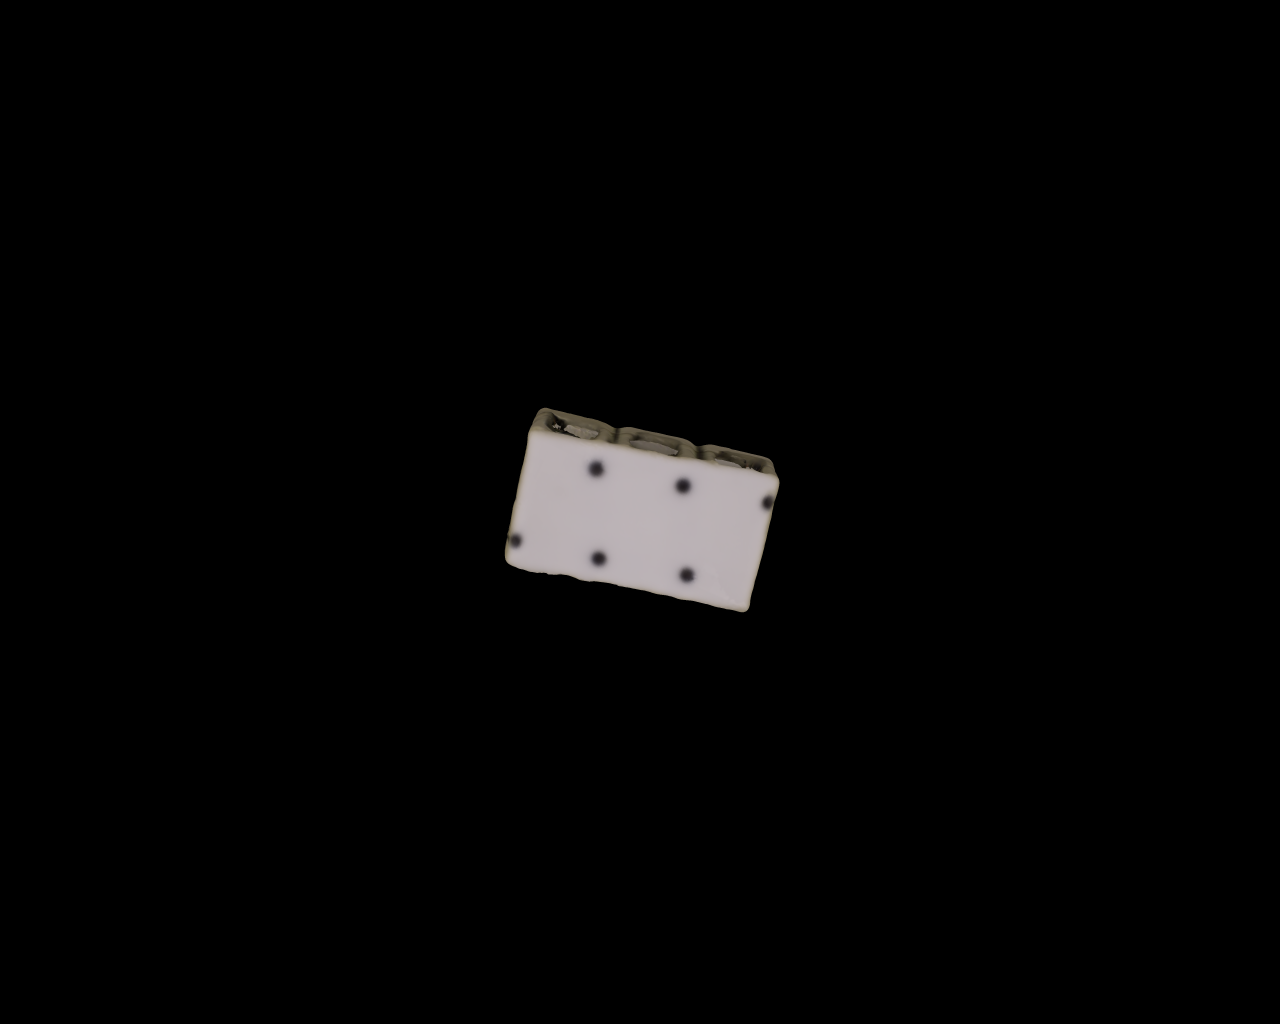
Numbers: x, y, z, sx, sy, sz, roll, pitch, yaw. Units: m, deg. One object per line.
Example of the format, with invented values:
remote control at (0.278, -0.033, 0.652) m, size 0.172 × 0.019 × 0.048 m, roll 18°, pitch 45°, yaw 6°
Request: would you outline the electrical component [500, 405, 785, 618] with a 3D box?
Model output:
electrical component at (0.001, -0.003, 0.650) m, size 0.150 × 0.089 × 0.062 m, roll 13°, pitch 16°, yaw -4°
